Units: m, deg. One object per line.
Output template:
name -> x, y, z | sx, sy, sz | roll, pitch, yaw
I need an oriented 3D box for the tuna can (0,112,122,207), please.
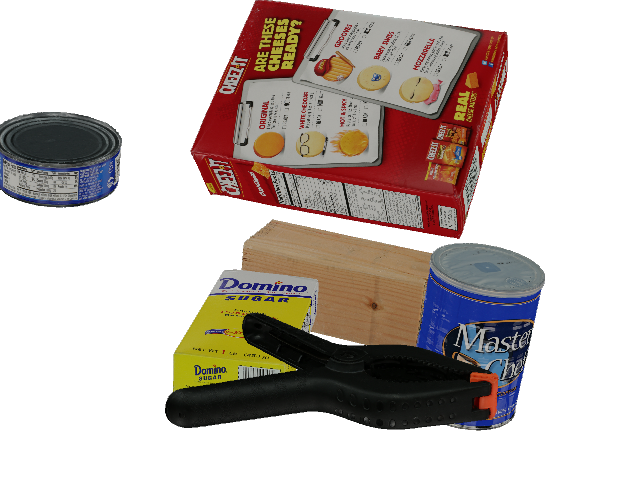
tuna can -> -0.180, -0.056, 0.732 | 0.086, 0.034, 0.086 | 6, 29, -4

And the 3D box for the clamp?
clamp -> 0.015, 0.091, 0.734 | 0.210, 0.036, 0.164 | 2, 18, 8

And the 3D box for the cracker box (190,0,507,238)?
cracker box -> 0.028, -0.099, 0.850 | 0.214, 0.164, 0.072 | 10, -29, 16

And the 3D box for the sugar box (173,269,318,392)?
sugar box -> -0.060, 0.078, 0.918 | 0.093, 0.048, 0.176 | 6, 24, 6

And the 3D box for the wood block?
wood block -> 0.023, 0.050, 1.185 | 0.206, 0.091, 0.090 | 13, 23, 17

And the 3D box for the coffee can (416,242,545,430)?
coffee can -> 0.140, 0.086, 0.975 | 0.103, 0.140, 0.103 | 6, 23, -3
